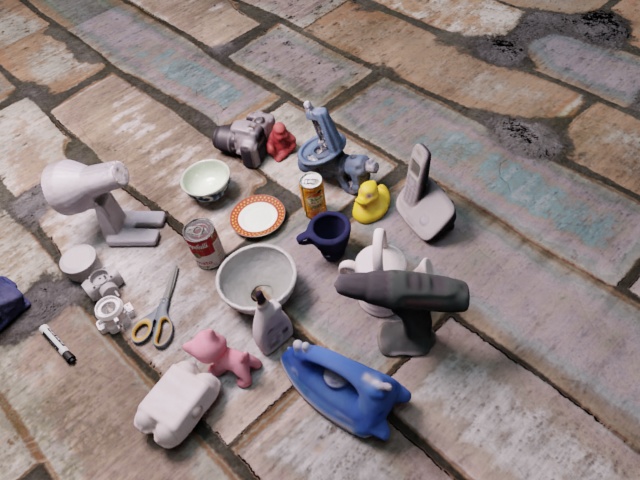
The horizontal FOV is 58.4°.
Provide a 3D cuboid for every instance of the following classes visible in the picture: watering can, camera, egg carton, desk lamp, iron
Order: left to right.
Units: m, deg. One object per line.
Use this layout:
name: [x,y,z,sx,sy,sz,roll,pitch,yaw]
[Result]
desk lamp: [-0.480,-0.090,1.279,0.203,0.214,0.118,-1,51,7]
egg carton: [-0.254,0.295,1.031,0.107,0.069,0.150,22,57,23]
camera: [-0.197,-0.271,1.462,0.136,0.101,0.143,12,54,17]
iron: [0.025,0.233,0.998,0.257,0.142,0.119,23,58,24]
watering can: [0.125,0.054,1.096,0.173,0.194,0.100,-13,51,-3]

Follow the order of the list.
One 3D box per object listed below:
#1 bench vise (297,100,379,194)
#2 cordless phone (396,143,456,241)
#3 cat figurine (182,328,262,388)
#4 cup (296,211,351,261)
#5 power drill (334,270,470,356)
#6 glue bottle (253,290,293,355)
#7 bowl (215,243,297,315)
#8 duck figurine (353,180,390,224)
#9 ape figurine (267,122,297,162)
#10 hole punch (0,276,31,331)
bench vise: [0.038,-0.221,1.313,0.207,0.220,0.121,6,52,12]
cordless phone: [0.227,-0.102,1.215,0.094,0.185,0.147,-26,53,-13]
cat figurine: [-0.183,0.208,1.061,0.127,0.118,0.067,12,54,17]
cup: [0.011,0.004,1.215,0.118,0.095,0.091,-18,51,-7]
power drill: [0.146,0.127,1.025,0.229,0.209,0.075,-3,51,5]
glue bottle: [-0.096,0.145,1.065,0.078,0.173,0.037,-37,56,-21]
bowl: [-0.124,0.092,1.175,0.167,0.075,0.167,-4,51,5]
duck figurine: [0.115,-0.099,1.291,0.077,0.086,0.105,32,61,28]
ape figurine: [-0.100,-0.256,1.443,0.078,0.092,0.076,-7,51,2]
hole punch: [-0.693,0.122,1.215,0.108,0.091,0.101,26,59,26]
